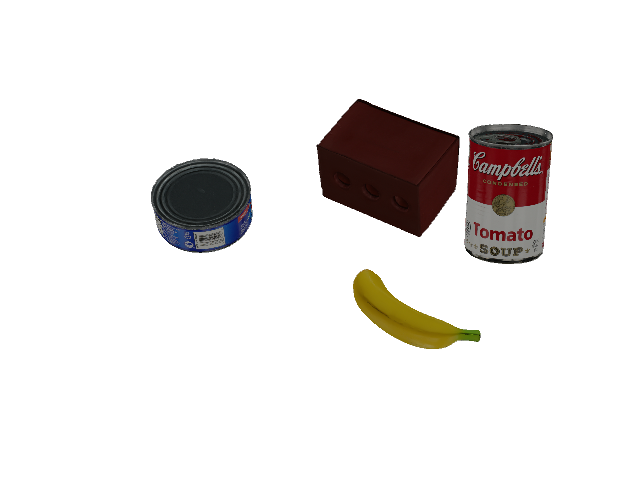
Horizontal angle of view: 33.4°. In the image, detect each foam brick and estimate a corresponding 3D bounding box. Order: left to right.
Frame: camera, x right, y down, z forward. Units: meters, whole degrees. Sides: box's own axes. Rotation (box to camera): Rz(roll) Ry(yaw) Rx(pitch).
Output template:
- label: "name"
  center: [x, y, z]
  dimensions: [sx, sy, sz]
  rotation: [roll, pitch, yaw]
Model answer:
- label: "foam brick"
  center: [0.045, -0.048, 0.703]
  dimensions: [0.078, 0.051, 0.053]
  rotation: [23, -34, 24]

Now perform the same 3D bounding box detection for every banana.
- label: "banana"
  center: [0.083, 0.076, 1.156]
  dimensions: [0.069, 0.037, 0.198]
  rotation: [4, 18, -37]

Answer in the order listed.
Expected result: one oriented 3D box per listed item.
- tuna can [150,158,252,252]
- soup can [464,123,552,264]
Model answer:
- label: "tuna can"
  center: [-0.101, -0.030, 0.922]
  dimensions: [0.086, 0.086, 0.034]
  rotation: [0, -43, 2]
- label: "soup can"
  center: [0.154, -0.039, 0.886]
  dimensions: [0.068, 0.102, 0.068]
  rotation: [0, 21, 0]
